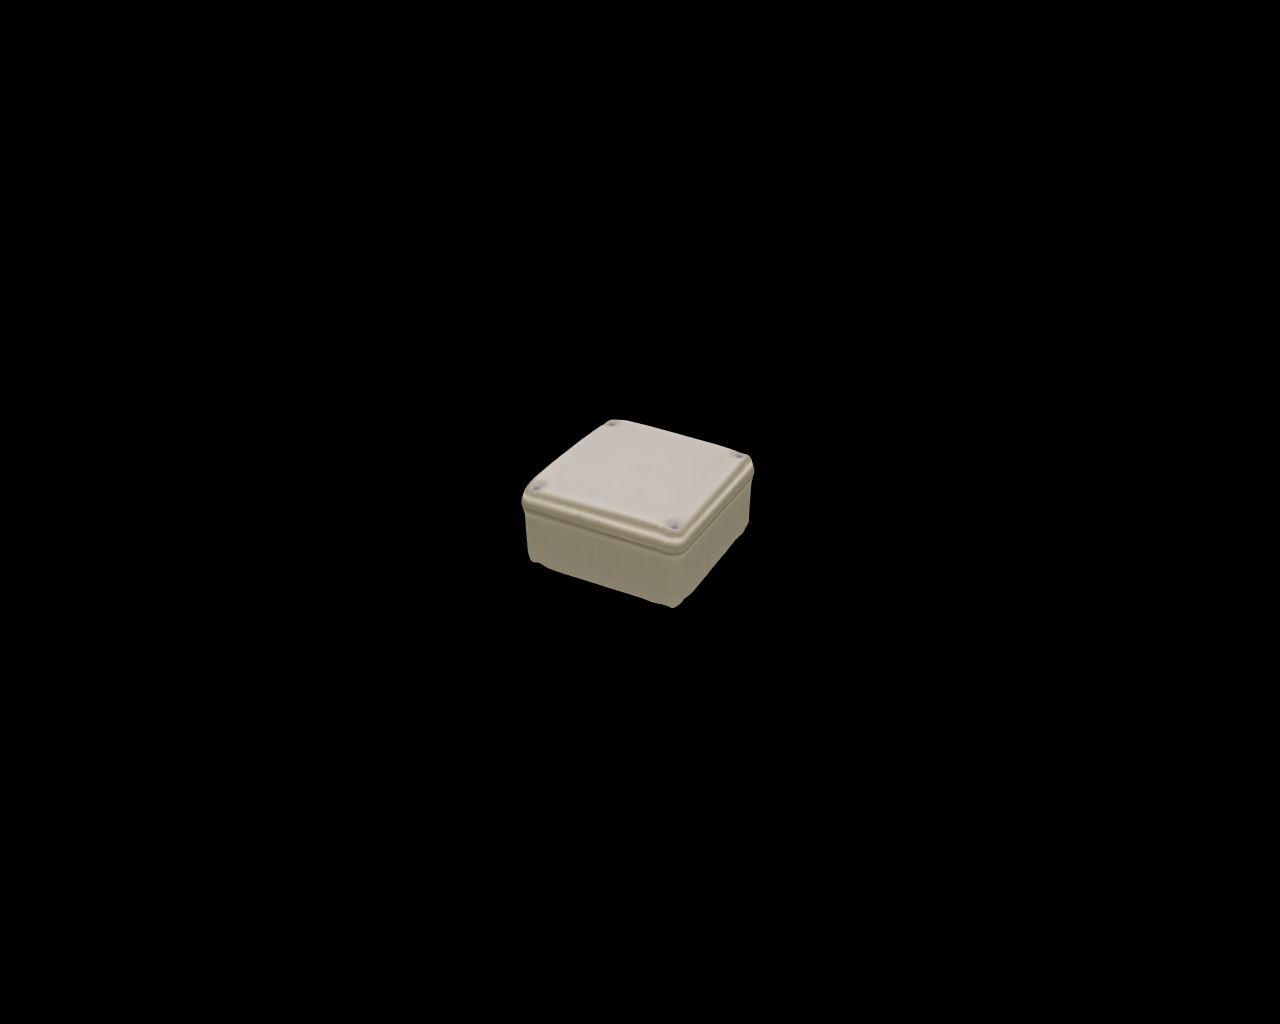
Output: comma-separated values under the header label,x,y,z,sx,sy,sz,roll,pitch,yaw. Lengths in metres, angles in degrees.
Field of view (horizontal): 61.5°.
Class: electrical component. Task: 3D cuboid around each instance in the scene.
label,x,y,z,sx,sy,sz,roll,pitch,yaw
electrical component,0.001,-0.003,0.650,0.109,0.056,0.109,17,36,24
